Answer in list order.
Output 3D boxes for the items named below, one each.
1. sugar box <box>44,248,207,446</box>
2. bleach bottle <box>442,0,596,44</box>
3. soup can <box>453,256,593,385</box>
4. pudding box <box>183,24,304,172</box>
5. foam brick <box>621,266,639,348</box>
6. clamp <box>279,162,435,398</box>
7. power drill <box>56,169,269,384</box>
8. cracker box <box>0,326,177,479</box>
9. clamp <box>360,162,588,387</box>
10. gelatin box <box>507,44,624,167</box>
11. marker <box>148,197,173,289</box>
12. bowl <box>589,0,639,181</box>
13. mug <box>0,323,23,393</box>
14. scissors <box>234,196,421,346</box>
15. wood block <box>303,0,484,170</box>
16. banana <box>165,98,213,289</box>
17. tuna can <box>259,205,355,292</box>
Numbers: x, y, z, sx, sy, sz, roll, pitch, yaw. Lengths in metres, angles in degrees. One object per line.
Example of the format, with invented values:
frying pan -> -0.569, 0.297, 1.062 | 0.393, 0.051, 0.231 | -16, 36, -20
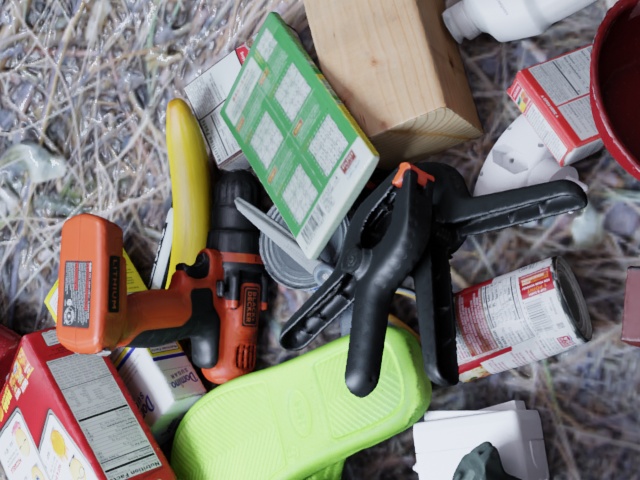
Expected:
sugar box -> -0.175, 0.093, 0.948 | 0.176, 0.048, 0.093 | 55, 127, 21
bleach bottle -> 0.201, -0.234, 0.801 | 0.251, 0.068, 0.102 | -31, 72, 23
soup can -> 0.139, 0.059, 0.784 | 0.102, 0.068, 0.068 | -22, 72, 23
pudding box -> -0.056, -0.124, 0.934 | 0.114, 0.039, 0.090 | -33, 69, 22
foam brick -> 0.241, 0.049, 0.727 | 0.051, 0.078, 0.053 | 2, 81, 29
clamp -> 0.029, 0.025, 0.785 | 0.120, 0.039, 0.171 | 11, 74, 51
power drill -> -0.118, 0.025, 0.860 | 0.057, 0.187, 0.184 | -4, 82, 43
cracker box -> -0.196, 0.200, 0.905 | 0.214, 0.071, 0.164 | 55, 137, 22
clamp -> 0.095, -0.010, 0.787 | 0.165, 0.036, 0.210 | -50, 36, 10
gelatin box -> 0.193, -0.101, 0.776 | 0.089, 0.030, 0.073 | -22, 67, -22
marker -> -0.136, 0.004, 0.967 | 0.020, 0.020, 0.121 | 15, 89, 29
bowl -> 0.245, -0.092, 0.732 | 0.162, 0.055, 0.162 | 5, 73, -16
mug -> -0.323, 0.126, 1.016 | 0.082, 0.093, 0.117 | 24, 124, 24
scissors -> 0.005, 0.049, 0.852 | 0.202, 0.016, 0.096 | 25, 105, 10
wood block -> 0.050, -0.172, 0.855 | 0.090, 0.090, 0.206 | -21, 72, 23
banana -> -0.115, -0.021, 0.929 | 0.037, 0.069, 0.198 | 2, 89, 9
tuna can -> -0.006, 0.001, 0.890 | 0.086, 0.033, 0.086 | -5, 80, 27
